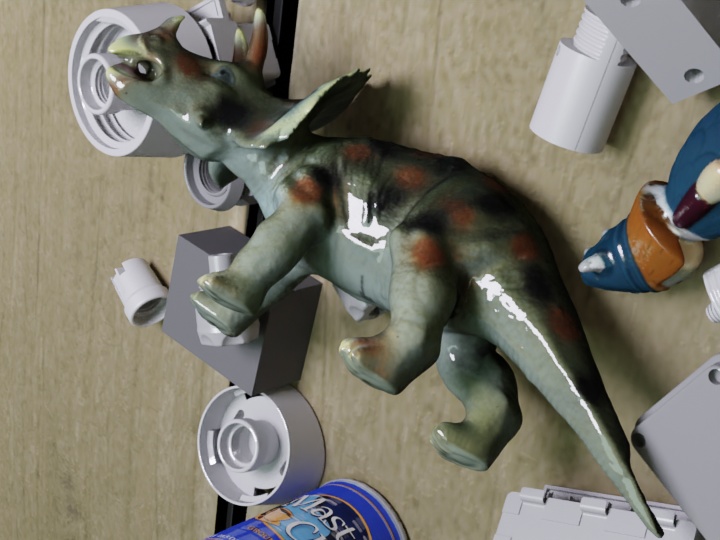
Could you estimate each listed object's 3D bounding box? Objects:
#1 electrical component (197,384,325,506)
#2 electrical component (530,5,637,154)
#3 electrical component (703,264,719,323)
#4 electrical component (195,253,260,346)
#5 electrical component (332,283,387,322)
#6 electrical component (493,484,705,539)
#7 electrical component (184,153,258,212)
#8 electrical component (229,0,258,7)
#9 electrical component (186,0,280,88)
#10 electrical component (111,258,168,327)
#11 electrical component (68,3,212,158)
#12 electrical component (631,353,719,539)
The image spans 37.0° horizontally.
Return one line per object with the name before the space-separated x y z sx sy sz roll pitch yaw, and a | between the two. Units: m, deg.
electrical component | -0.074 0.133 0.823 0.099 0.064 0.099 -2 87 34
electrical component | 0.126 -0.109 0.583 0.043 0.043 0.081 35 121 32
electrical component | 0.208 0.006 0.534 0.081 0.043 0.043 -35 76 41
electrical component | -0.093 0.020 0.741 0.043 0.043 0.062 1 99 42
electrical component | 0.000 0.000 0.723 0.043 0.043 0.062 -46 67 39
electrical component | 0.141 0.162 0.609 0.121 0.063 0.078 0 59 42
electrical component | -0.090 -0.073 0.779 0.078 0.057 0.058 -9 93 43
electrical component | -0.093 -0.215 0.766 0.061 0.035 0.035 45 126 30
electrical component | -0.121 -0.143 0.787 0.121 0.063 0.078 -14 90 43
electrical component | -0.183 0.018 0.898 0.046 0.040 0.040 54 130 28
electrical component | -0.157 -0.128 0.737 0.108 0.060 0.108 11 107 40
electrical component | 0.205 0.101 0.549 0.113 0.057 0.078 54 129 20
